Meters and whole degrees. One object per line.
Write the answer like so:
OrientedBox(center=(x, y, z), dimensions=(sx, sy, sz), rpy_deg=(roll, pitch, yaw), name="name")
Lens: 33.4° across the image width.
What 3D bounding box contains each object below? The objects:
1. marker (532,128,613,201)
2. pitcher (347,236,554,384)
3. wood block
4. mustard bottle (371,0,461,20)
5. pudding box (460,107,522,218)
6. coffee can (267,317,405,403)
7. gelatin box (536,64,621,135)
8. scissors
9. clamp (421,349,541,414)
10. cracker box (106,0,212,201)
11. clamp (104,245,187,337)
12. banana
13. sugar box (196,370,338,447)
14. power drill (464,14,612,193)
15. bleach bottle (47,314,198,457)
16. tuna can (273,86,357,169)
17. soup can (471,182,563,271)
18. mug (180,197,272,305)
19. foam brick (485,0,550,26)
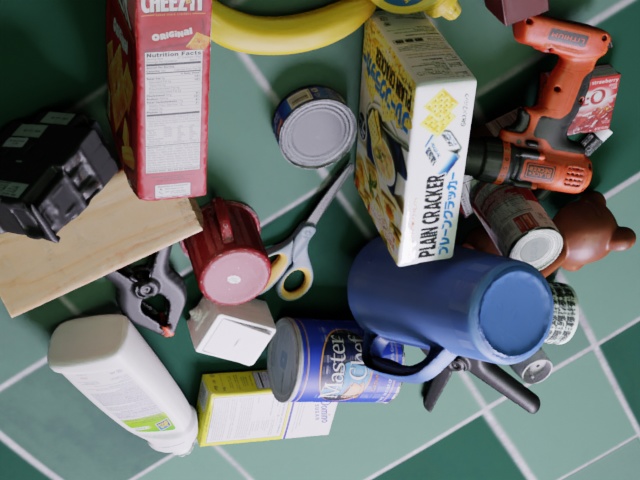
OrientedBox(center=(0.298, -0.091, 1.270), dimensions=(0.020, 0.020, 0.121), rpy_deg=(29, 113, -35), name="marker")
OrientedBox(center=(0.137, 0.074, 1.174), dimensions=(0.144, 0.243, 0.149), rpy_deg=(-18, 102, -24), name="pitcher")
OrientedBox(center=(-0.229, -0.014, 1.073), dimensions=(0.206, 0.091, 0.090), rpy_deg=(-25, 104, 0), name="wood block")
OrientedBox(center=(0.074, -0.273, 1.019), dimensions=(0.096, 0.058, 0.191), rpy_deg=(-44, 129, 14), name="mustard bottle")
OrientedBox(center=(0.198, -0.088, 1.223), dimensions=(0.113, 0.039, 0.090), rpy_deg=(-25, 133, 3), name="pudding box")
OrientedBox(center=(0.018, 0.147, 1.299), dimensions=(0.140, 0.103, 0.103), rpy_deg=(4, 125, -23), name="coffee can")
OrientedBox(center=(0.289, -0.156, 1.208), dimensions=(0.089, 0.030, 0.073), rpy_deg=(-9, 129, -14), name="gelatin box")
OrientedBox(center=(-0.008, 0.002, 1.232), dimensions=(0.202, 0.016, 0.096), rpy_deg=(-42, 130, 14), name="scissors")
OrientedBox(center=(0.173, 0.155, 1.383), dimensions=(0.165, 0.036, 0.210), rpy_deg=(-12, 124, 35), name="clamp")
OrientedBox(center=(-0.149, -0.167, 0.950), dimensions=(0.072, 0.164, 0.214), rpy_deg=(-8, 129, -17), name="cracker box")
OrientedBox(center=(-0.205, 0.043, 1.179), dimensions=(0.120, 0.039, 0.171), rpy_deg=(-8, 127, -2), name="clamp")
OrientedBox(center=(-0.041, -0.212, 1.038), dimensions=(0.197, 0.037, 0.070), rpy_deg=(2, 126, -22), name="banana")
OrientedBox(center=(-0.067, 0.210, 1.356), dimensions=(0.176, 0.048, 0.093), rpy_deg=(-2, 127, -23), name="sugar box")
OrientedBox(center=(0.220, -0.147, 1.141), dimensions=(0.184, 0.057, 0.188), rpy_deg=(8, 110, -13), name="power drill")
OrientedBox(center=(-0.219, 0.186, 1.267), dimensions=(0.103, 0.068, 0.250), rpy_deg=(-9, 138, 15), name="bleach bottle")
OrientedBox(center=(-0.006, -0.119, 1.126), dimensions=(0.086, 0.034, 0.086), rpy_deg=(-10, 130, -13), name="tuna can")
OrientedBox(center=(0.219, -0.020, 1.191), dimensions=(0.068, 0.102, 0.068), rpy_deg=(-11, 133, -12), name="soup can")
OrientedBox(center=(-0.101, 0.008, 1.159), dimensions=(0.093, 0.081, 0.117), rpy_deg=(-11, 130, -12), name="mug")
OrientedBox(center=(0.195, -0.266, 1.072), dimensions=(0.051, 0.053, 0.078), rpy_deg=(-21, 131, -4), name="foam brick")
